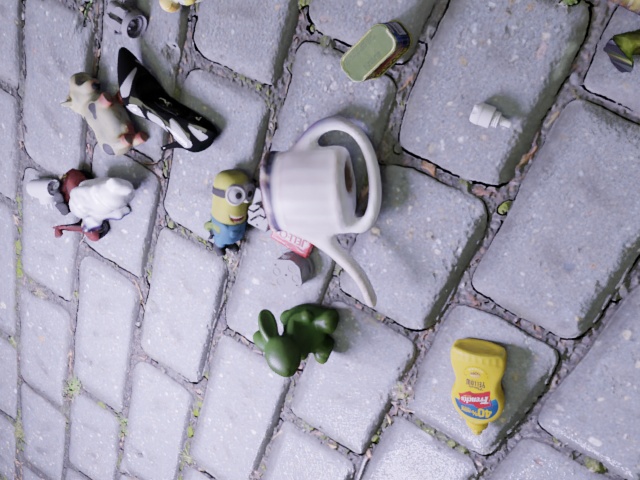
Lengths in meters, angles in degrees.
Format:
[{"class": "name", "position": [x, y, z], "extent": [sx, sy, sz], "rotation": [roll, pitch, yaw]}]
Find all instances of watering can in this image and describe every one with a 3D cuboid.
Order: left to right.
[{"class": "watering can", "position": [0.003, -0.047, 0.936], "extent": [0.224, 0.105, 0.345], "rotation": [0, 99, 21]}]

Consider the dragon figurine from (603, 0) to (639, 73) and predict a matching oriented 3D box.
[{"class": "dragon figurine", "position": [0.506, -0.278, 0.631], "extent": [0.241, 0.123, 0.409], "rotation": [-35, 94, 15]}]

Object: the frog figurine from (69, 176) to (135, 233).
[{"class": "frog figurine", "position": [-0.482, -0.104, 1.146], "extent": [0.156, 0.138, 0.124], "rotation": [-51, 54, 51]}]
